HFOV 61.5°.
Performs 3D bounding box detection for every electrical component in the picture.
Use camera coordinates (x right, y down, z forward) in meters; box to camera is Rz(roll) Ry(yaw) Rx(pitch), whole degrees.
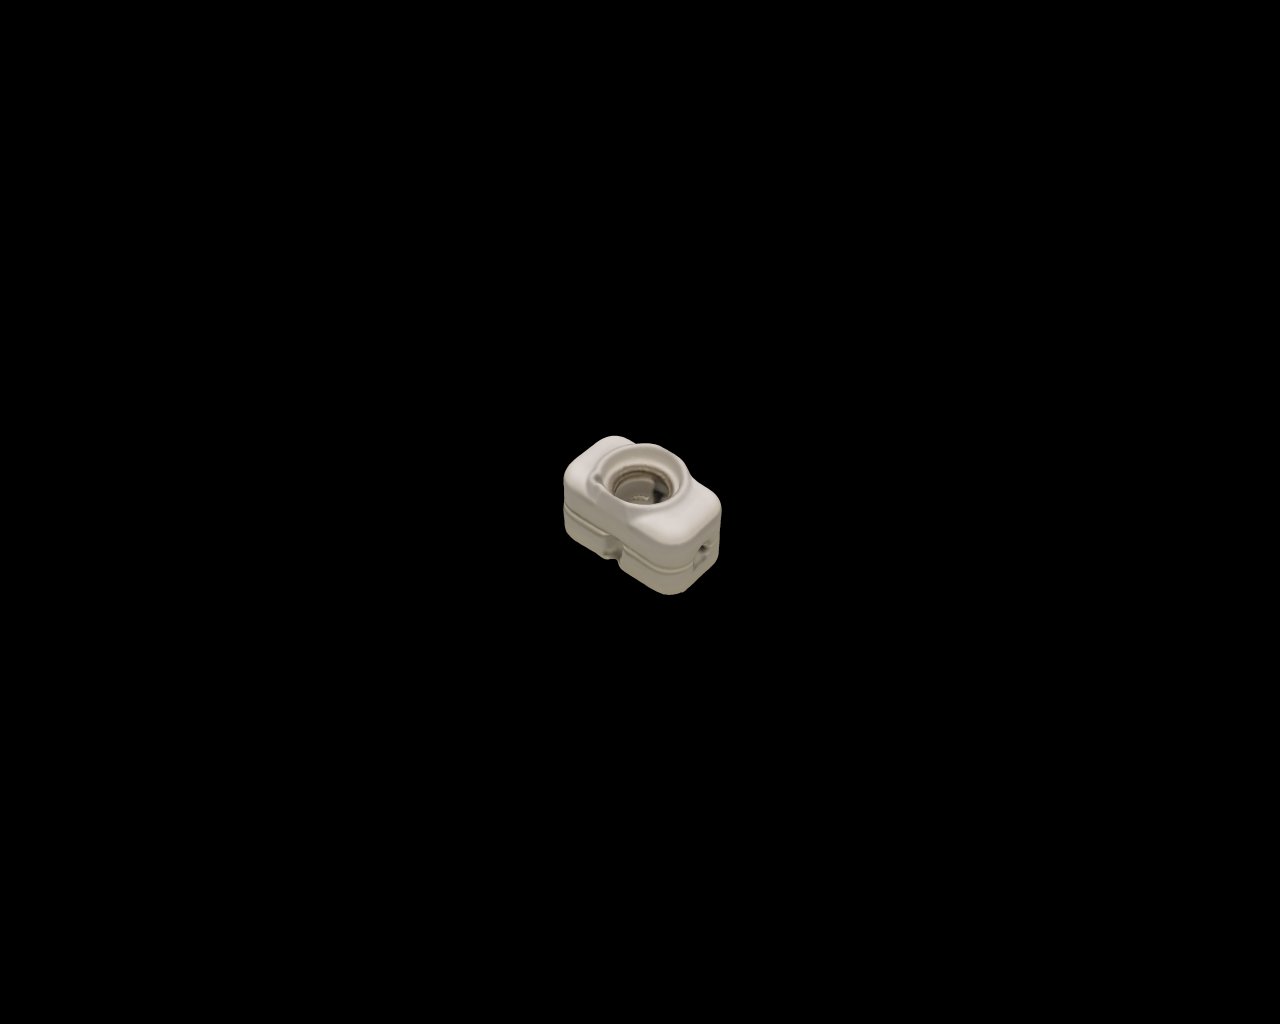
[{"bbox_3d":[0.001,-0.003,0.650,0.095,0.059,0.054,32,55,27],"label":"electrical component"}]
